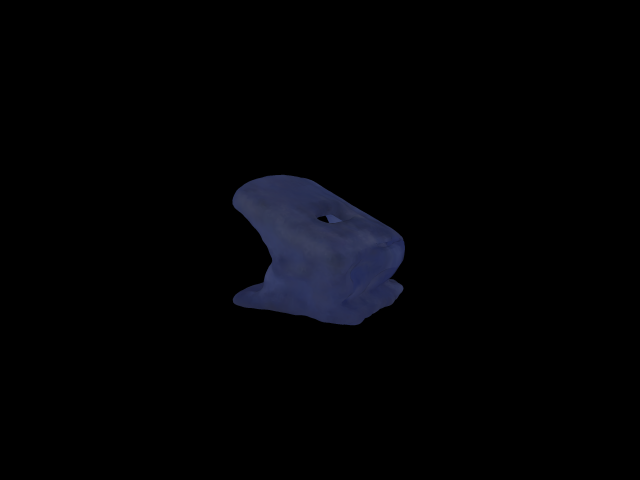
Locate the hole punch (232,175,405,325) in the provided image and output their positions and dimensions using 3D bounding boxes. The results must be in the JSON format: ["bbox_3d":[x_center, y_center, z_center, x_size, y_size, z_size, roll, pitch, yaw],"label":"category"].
[{"bbox_3d":[0.004,0.001,0.400,0.100,0.091,0.109,5,11,28],"label":"hole punch"}]
